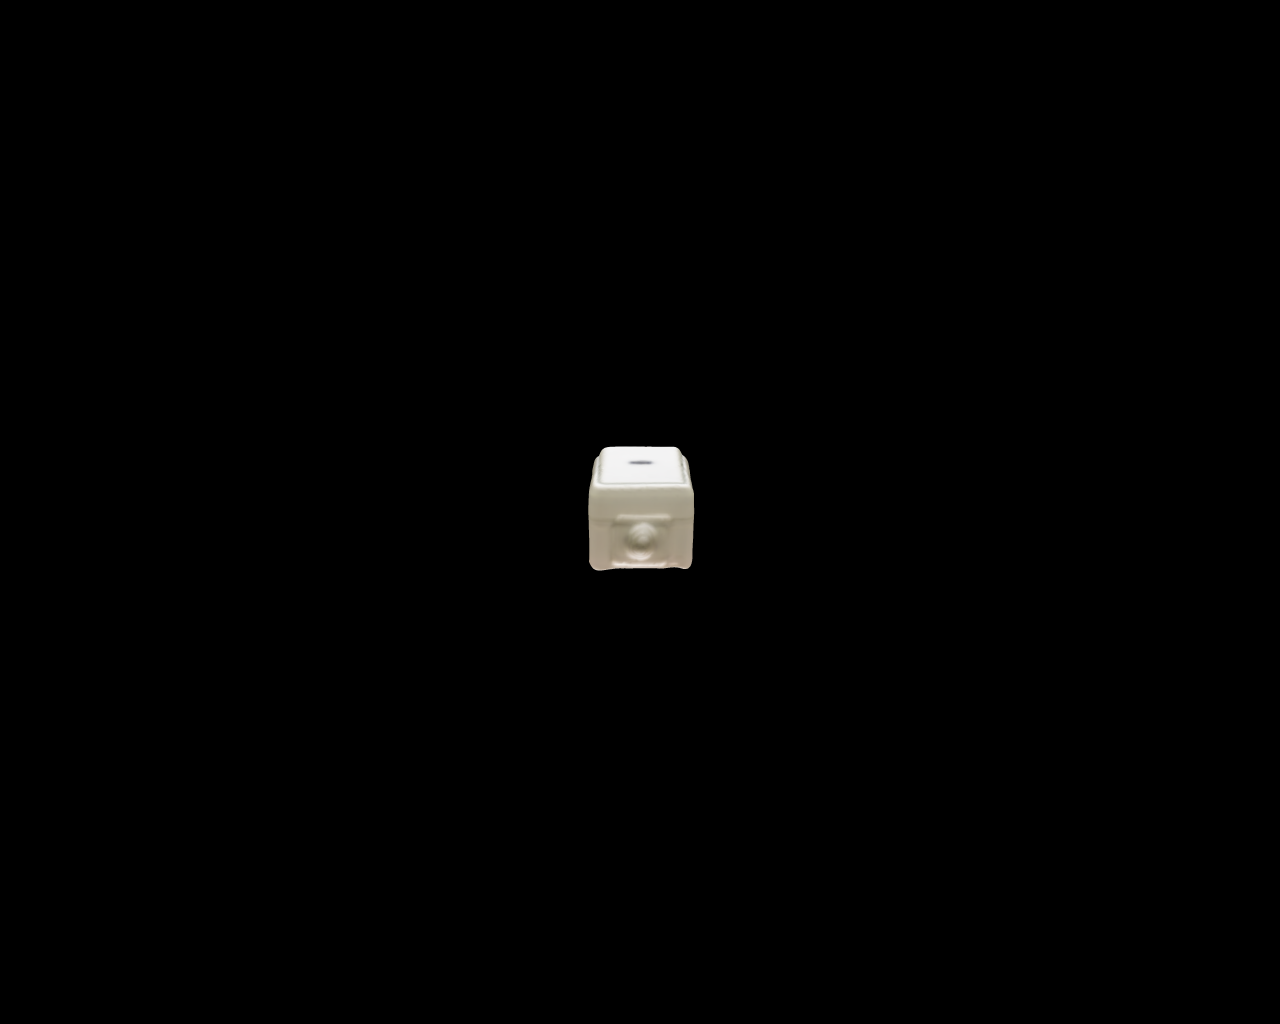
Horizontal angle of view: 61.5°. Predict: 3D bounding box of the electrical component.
[{"bbox_3d":[0.001,-0.003,0.650,0.062,0.061,0.096,0,17,0],"label":"electrical component"}]
